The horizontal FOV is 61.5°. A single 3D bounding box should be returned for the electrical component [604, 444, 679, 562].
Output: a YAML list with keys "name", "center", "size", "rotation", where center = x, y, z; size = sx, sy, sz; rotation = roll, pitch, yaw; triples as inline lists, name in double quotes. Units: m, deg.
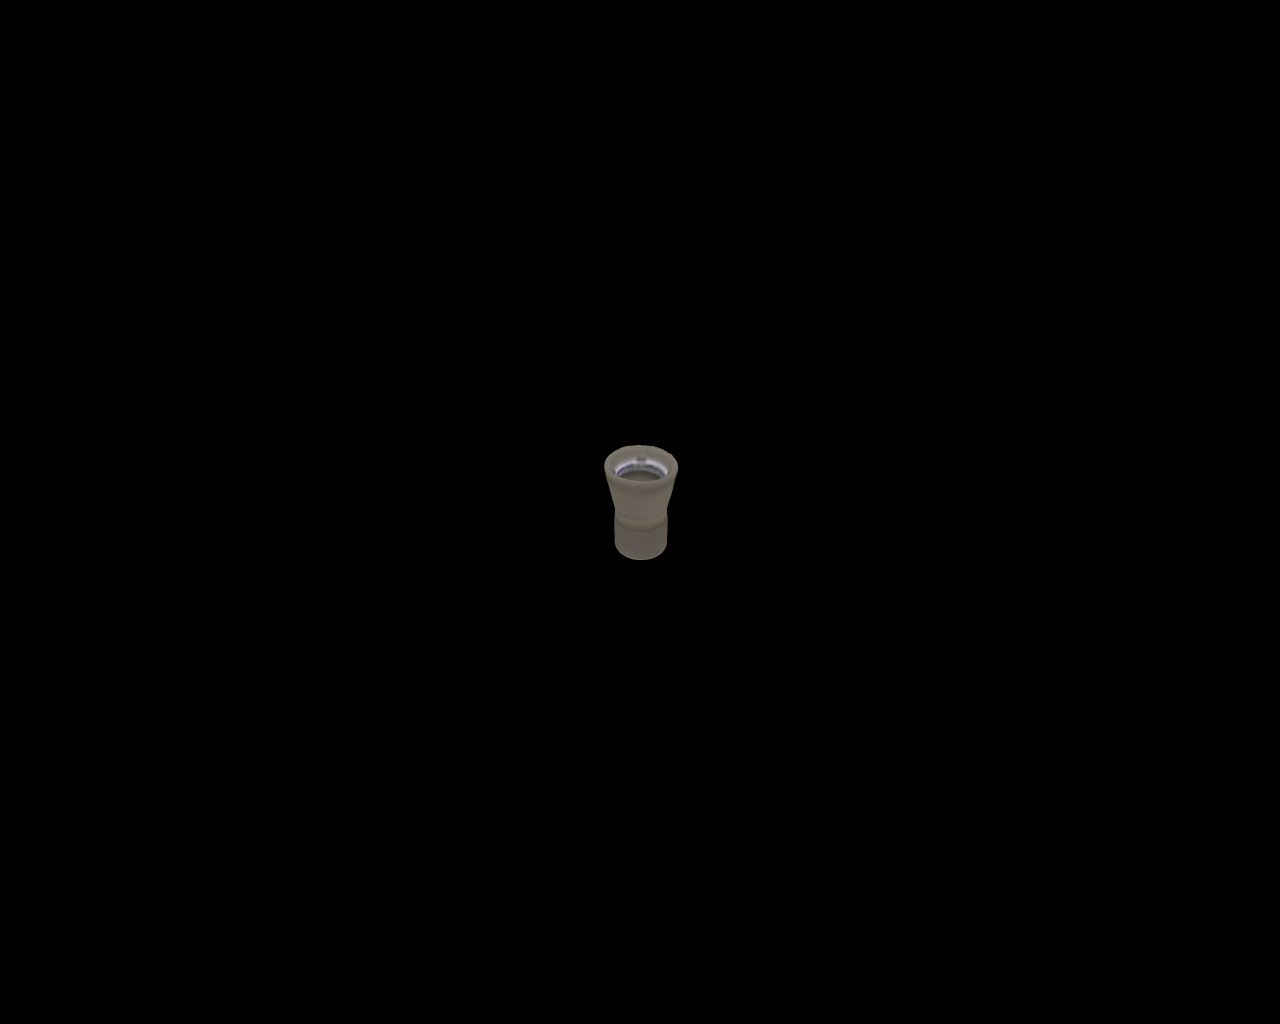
- name: "electrical component"
  center: [0.001, -0.003, 0.650]
  size: [0.044, 0.065, 0.044]
  rotation: [0, 35, 0]
